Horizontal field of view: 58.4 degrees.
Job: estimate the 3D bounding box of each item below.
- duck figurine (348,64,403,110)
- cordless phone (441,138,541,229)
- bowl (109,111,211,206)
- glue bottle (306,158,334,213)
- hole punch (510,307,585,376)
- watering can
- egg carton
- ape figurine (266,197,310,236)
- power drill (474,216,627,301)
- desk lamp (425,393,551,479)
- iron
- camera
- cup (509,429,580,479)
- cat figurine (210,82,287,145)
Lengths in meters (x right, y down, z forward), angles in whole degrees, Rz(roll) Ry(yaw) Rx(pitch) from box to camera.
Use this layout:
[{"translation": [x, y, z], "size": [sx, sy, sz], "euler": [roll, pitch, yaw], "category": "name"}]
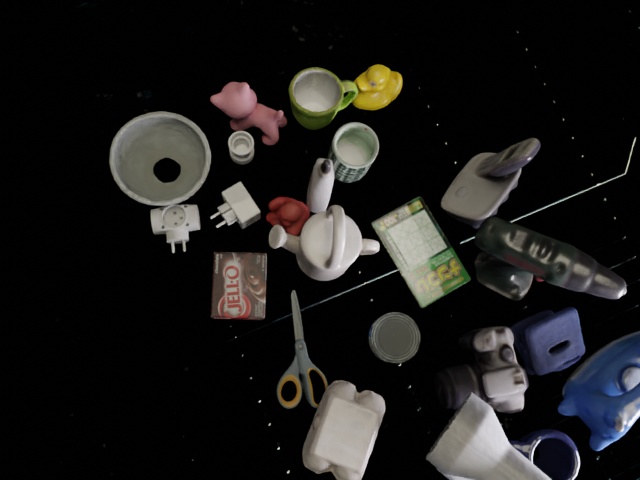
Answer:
[{"translation": [0.107, -0.292, 1.055], "size": [0.104, 0.086, 0.077], "euler": [-19, 80, -10], "category": "duck figurine"}, {"translation": [0.296, -0.104, 0.985], "size": [0.094, 0.185, 0.148], "euler": [35, 77, 2], "category": "cordless phone"}, {"translation": [-0.268, -0.130, 0.984], "size": [0.167, 0.074, 0.167], "euler": [1, 78, -6], "category": "bowl"}, {"translation": [0.003, -0.102, 0.958], "size": [0.037, 0.173, 0.078], "euler": [5, 77, -5], "category": "glue bottle"}, {"translation": [0.400, 0.175, 0.985], "size": [0.109, 0.091, 0.101], "euler": [-23, 81, -10], "category": "hole punch"}, {"translation": [0.009, 0.006, 0.925], "size": [0.173, 0.194, 0.101], "euler": [-18, 80, -10], "category": "watering can"}, {"translation": [0.038, 0.309, 0.927], "size": [0.107, 0.069, 0.150], "euler": [21, 77, -1], "category": "egg carton"}, {"translation": [-0.052, -0.043, 0.980], "size": [0.076, 0.092, 0.078], "euler": [-11, 79, -8], "category": "ape figurine"}, {"translation": [0.350, 0.043, 0.947], "size": [0.229, 0.208, 0.076], "euler": [27, 76, 0], "category": "power drill"}, {"translation": [0.250, 0.333, 0.872], "size": [0.203, 0.213, 0.118], "euler": [39, 77, 3], "category": "desk lamp"}, {"translation": [0.531, 0.233, 0.961], "size": [0.258, 0.141, 0.118], "euler": [-41, 85, -13], "category": "iron"}, {"translation": [0.263, 0.223, 0.955], "size": [0.137, 0.100, 0.143], "euler": [-9, 79, -8], "category": "camera"}, {"translation": [0.348, 0.350, 0.940], "size": [0.118, 0.095, 0.092], "euler": [19, 77, -2], "category": "cup"}, {"translation": [-0.121, -0.231, 1.000], "size": [0.128, 0.117, 0.067], "euler": [20, 77, -2], "category": "cat figurine"}]
